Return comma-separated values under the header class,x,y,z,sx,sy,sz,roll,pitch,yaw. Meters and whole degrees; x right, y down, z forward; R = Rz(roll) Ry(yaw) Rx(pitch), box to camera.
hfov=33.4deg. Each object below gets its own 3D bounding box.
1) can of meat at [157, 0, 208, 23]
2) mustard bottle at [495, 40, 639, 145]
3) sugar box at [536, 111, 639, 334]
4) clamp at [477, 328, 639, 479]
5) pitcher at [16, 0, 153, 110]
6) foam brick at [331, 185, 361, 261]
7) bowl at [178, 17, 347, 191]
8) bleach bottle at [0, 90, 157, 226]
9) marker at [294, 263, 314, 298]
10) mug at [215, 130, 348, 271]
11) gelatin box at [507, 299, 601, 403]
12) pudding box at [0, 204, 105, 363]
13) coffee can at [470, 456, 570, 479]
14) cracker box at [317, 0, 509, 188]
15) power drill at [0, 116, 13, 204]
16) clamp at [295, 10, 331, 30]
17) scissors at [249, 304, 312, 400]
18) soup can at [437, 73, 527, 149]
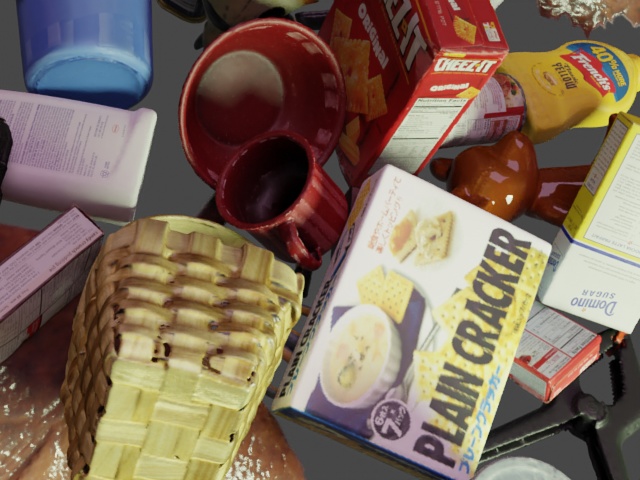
class,x,y,z,sx,sy,sz,roll,pitch,yaw
can of meat,-0.108,-0.273,1.022,0.057,0.084,0.102,31,57,0
mustard bottle,0.267,-0.159,1.098,0.191,0.058,0.096,-15,63,-26
sugar box,0.265,-0.013,0.927,0.093,0.176,0.048,20,22,-10
clamp,0.233,0.161,0.911,0.165,0.036,0.209,34,53,12
pitcher,-0.218,-0.238,0.938,0.149,0.145,0.243,-6,66,-5
foam brick,0.054,-0.007,0.942,0.078,0.053,0.051,14,58,-11
bowl,-0.059,-0.118,0.936,0.161,0.162,0.055,-15,26,-25
bleach bottle,-0.268,-0.085,0.875,0.250,0.068,0.102,13,58,-8
marker,-0.006,0.001,0.938,0.020,0.020,0.121,21,57,-6
mug,-0.024,-0.023,0.888,0.093,0.081,0.117,-32,52,11
gelatin box,0.185,0.092,0.924,0.073,0.030,0.089,-34,49,-31
pudding box,-0.217,0.035,0.805,0.039,0.090,0.113,40,57,5
coffee can,0.123,0.228,0.777,0.102,0.140,0.103,8,59,-14
cracker box,0.066,-0.165,0.940,0.072,0.214,0.164,-4,63,-23
power drill,-0.337,-0.027,0.794,0.187,0.057,0.184,16,79,-5
clamp,0.073,-0.242,1.057,0.171,0.120,0.039,16,25,-16
scissors,-0.079,0.068,0.877,0.201,0.016,0.096,20,57,-7
soup can,0.137,-0.123,1.020,0.102,0.069,0.068,-9,64,-31
